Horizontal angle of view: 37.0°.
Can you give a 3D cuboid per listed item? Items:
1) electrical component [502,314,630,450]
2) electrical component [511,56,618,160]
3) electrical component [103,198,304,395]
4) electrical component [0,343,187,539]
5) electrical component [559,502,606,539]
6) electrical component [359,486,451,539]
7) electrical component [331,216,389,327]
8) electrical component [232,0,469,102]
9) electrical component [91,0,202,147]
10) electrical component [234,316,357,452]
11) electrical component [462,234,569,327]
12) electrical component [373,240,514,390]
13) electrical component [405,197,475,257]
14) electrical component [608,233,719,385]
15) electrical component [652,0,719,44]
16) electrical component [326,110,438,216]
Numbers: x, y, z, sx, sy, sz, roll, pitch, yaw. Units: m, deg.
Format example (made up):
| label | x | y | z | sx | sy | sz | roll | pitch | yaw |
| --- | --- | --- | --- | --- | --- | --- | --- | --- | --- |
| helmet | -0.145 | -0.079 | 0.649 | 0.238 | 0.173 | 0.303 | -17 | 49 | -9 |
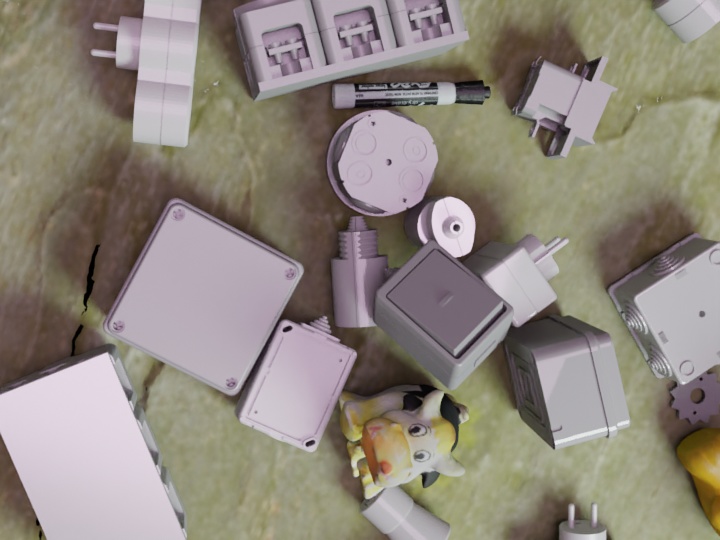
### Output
| label | x | y | z | sx | sy | sz | roll | pitch | yaw |
| --- | --- | --- | --- | --- | --- | --- | --- | --- | --- |
| electrical component | 0.151 | 0.080 | 0.802 | 0.057 | 0.113 | 0.078 | -14 | 96 | -4 |
| electrical component | 0.154 | -0.128 | 0.822 | 0.064 | 0.042 | 0.081 | 23 | 90 | -8 |
| electrical component | -0.114 | 0.018 | 0.786 | 0.109 | 0.056 | 0.108 | 28 | 90 | -10 |
| electrical component | -0.194 | 0.140 | 0.780 | 0.089 | 0.062 | 0.150 | -22 | 97 | -6 |
| electrical component | 0.176 | 0.223 | 0.852 | 0.077 | 0.044 | 0.079 | -1 | 95 | -8 |
| electrical component | 0.032 | 0.192 | 0.830 | 0.065 | 0.044 | 0.044 | 43 | 87 | -5 |
| electrical component | 0.000 | 0.000 | 0.808 | 0.043 | 0.043 | 0.081 | -4 | 95 | -8 |
| electrical component | -0.010 | -0.172 | 0.770 | 0.150 | 0.089 | 0.061 | -15 | 96 | -7 |
| electrical component | -0.154 | -0.160 | 0.767 | 0.074 | 0.052 | 0.138 | 6 | 94 | -9 |
| electrical component | -0.047 | 0.079 | 0.802 | 0.062 | 0.061 | 0.096 | 25 | 83 | -9 |
| electrical component | 0.123 | -0.002 | 0.807 | 0.076 | 0.083 | 0.047 | -36 | 98 | -4 |
| electrical component | 0.053 | 0.026 | 0.761 | 0.096 | 0.061 | 0.062 | 41 | 72 | 16 |
| electrical component | 0.062 | -0.033 | 0.796 | 0.043 | 0.081 | 0.043 | -1 | 94 | -9 |
| electrical component | 0.259 | 0.031 | 0.847 | 0.100 | 0.048 | 0.099 | -32 | 100 | -4 |
| electrical component | 0.299 | -0.225 | 0.831 | 0.074 | 0.052 | 0.138 | 44 | 87 | -9 |
| electrical component | 0.017 | -0.080 | 0.801 | 0.080 | 0.051 | 0.080 | -1 | 95 | -9 |
